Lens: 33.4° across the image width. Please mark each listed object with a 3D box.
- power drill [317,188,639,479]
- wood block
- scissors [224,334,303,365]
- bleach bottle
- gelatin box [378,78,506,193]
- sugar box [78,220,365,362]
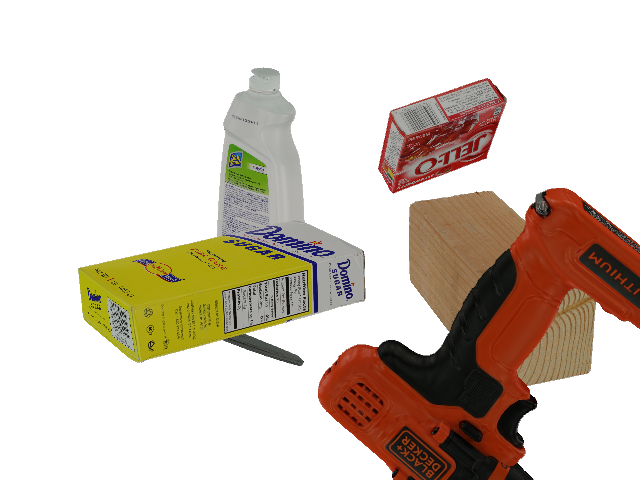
[{"bbox_3d":[0.118,0.080,0.582,0.184,0.188,0.057,40,14,-1],"label":"power drill"},{"bbox_3d":[0.157,0.038,0.967,0.090,0.090,0.206,-9,27,-13],"label":"wood block"},{"bbox_3d":[-0.104,0.065,0.955,0.202,0.016,0.096,11,28,6],"label":"scissors"},{"bbox_3d":[-0.057,-0.053,1.118,0.103,0.251,0.068,17,27,25],"label":"bleach bottle"},{"bbox_3d":[0.092,-0.079,0.815,0.089,0.030,0.073,-20,-28,-17],"label":"gelatin box"},{"bbox_3d":[-0.066,0.030,0.734,0.175,0.048,0.093,-16,24,-30],"label":"sugar box"}]
